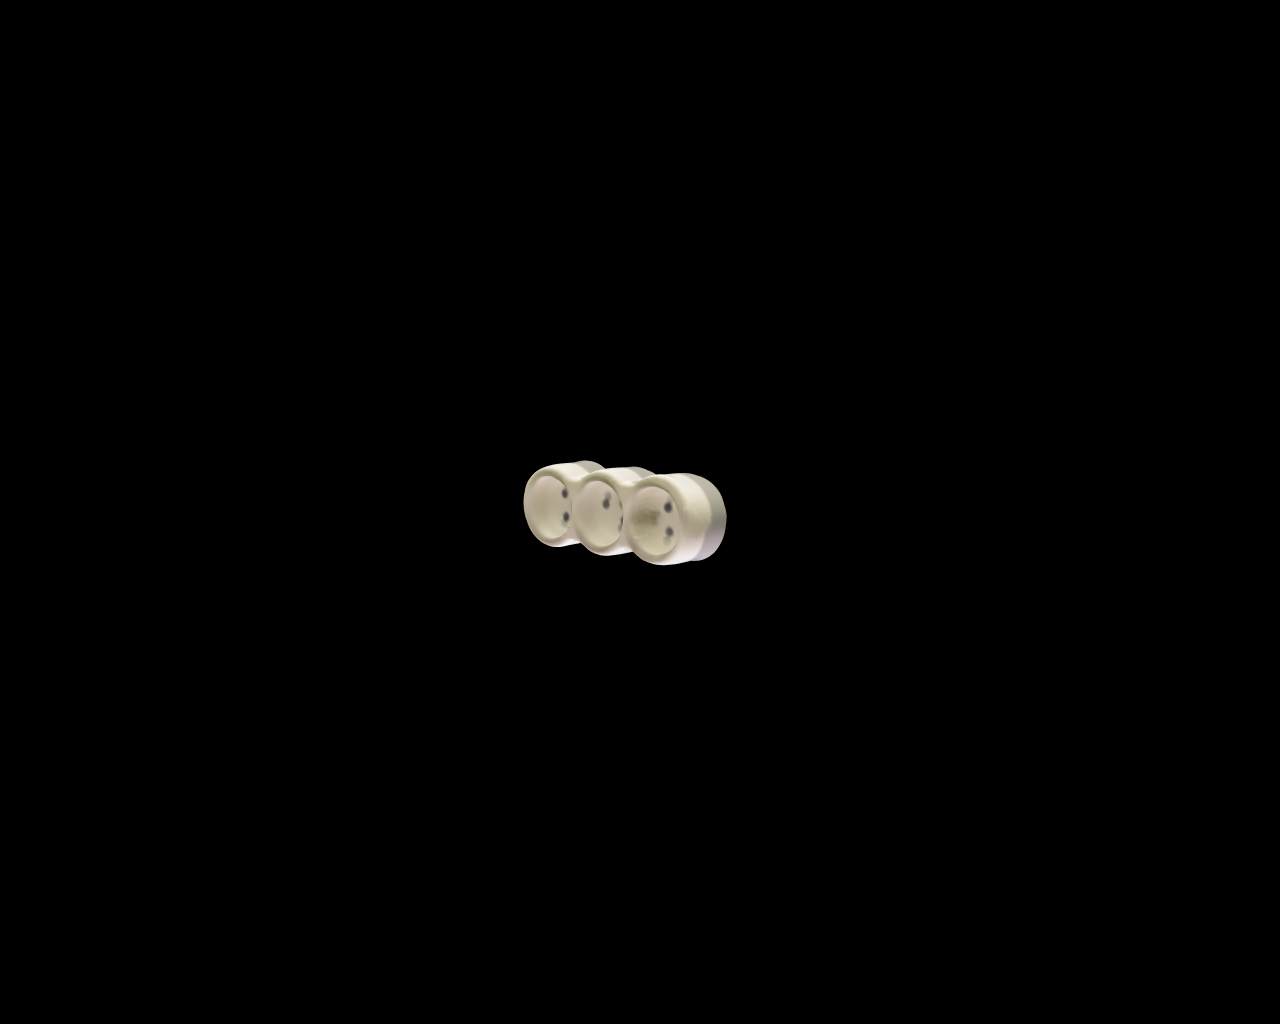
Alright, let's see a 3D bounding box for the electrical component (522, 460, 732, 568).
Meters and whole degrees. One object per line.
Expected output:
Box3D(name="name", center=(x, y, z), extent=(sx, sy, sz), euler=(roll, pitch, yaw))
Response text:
Box3D(name="electrical component", center=(0.001, -0.003, 0.650), extent=(0.138, 0.052, 0.074), euler=(8, 12, 43))
